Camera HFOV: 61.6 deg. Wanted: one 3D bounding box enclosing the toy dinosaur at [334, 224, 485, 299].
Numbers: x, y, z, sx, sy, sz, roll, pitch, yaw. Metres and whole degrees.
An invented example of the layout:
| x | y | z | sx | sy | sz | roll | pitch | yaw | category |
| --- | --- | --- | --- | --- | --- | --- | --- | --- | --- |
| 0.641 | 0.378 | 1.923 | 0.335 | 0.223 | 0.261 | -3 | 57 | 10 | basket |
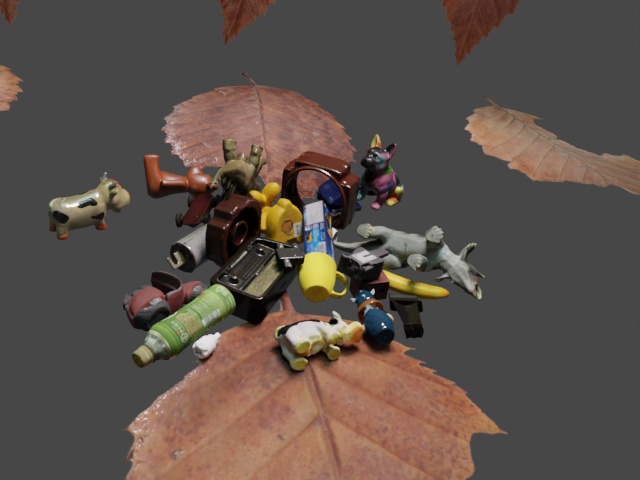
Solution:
| x | y | z | sx | sy | sz | roll | pitch | yaw | category |
| --- | --- | --- | --- | --- | --- | --- | --- | --- | --- |
| 0.219 | 0.031 | 1.328 | 0.405 | 0.131 | 0.192 | 14 | -7 | 36 | toy dinosaur |

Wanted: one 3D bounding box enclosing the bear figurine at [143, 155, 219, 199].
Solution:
| x | y | z | sx | sy | sz | roll | pitch | yaw | category |
| --- | --- | --- | --- | --- | --- | --- | --- | --- | --- |
| -0.393 | -0.178 | 1.521 | 0.196 | 0.131 | 0.120 | -8 | 3 | -15 | bear figurine |

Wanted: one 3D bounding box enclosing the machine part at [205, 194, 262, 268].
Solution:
| x | y | z | sx | sy | sz | roll | pitch | yaw | category |
| --- | --- | --- | --- | --- | --- | --- | --- | --- | --- |
| -0.201 | -0.019 | 1.257 | 0.056 | 0.179 | 0.179 | 17 | 31 | 21 | machine part |

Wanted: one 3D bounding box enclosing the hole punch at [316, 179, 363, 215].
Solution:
| x | y | z | sx | sy | sz | roll | pitch | yaw | category |
| --- | --- | --- | --- | --- | --- | --- | --- | --- | --- |
| 0.061 | -0.142 | 1.616 | 0.116 | 0.092 | 0.142 | -9 | 38 | -22 | hole punch |

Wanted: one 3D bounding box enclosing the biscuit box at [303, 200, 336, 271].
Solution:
| x | y | z | sx | sy | sz | roll | pitch | yaw | category |
| --- | --- | --- | --- | --- | --- | --- | --- | --- | --- |
| -0.003 | -0.004 | 1.321 | 0.059 | 0.062 | 0.203 | -16 | 46 | 13 | biscuit box |

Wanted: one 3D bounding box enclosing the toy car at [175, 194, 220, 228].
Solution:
| x | y | z | sx | sy | sz | roll | pitch | yaw | category |
| --- | --- | --- | --- | --- | --- | --- | --- | --- | --- |
| -0.322 | -0.074 | 1.431 | 0.089 | 0.053 | 0.202 | 2 | 26 | -1 | toy car |

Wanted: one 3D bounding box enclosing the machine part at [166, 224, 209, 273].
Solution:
| x | y | z | sx | sy | sz | roll | pitch | yaw | category |
| --- | --- | --- | --- | --- | --- | --- | --- | --- | --- |
| -0.274 | 0.008 | 1.280 | 0.079 | 0.079 | 0.243 | 20 | 32 | 18 | machine part |

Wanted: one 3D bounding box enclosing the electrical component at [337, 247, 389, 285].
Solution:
| x | y | z | sx | sy | sz | roll | pitch | yaw | category |
| --- | --- | --- | --- | --- | --- | --- | --- | --- | --- |
| 0.105 | 0.052 | 1.220 | 0.075 | 0.047 | 0.119 | 31 | 31 | 31 | electrical component |

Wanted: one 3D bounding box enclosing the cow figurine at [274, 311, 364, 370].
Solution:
| x | y | z | sx | sy | sz | roll | pitch | yaw | category |
| --- | --- | --- | --- | --- | --- | --- | --- | --- | --- |
| -0.001 | 0.187 | 1.057 | 0.167 | 0.068 | 0.098 | -10 | 29 | -31 | cow figurine |

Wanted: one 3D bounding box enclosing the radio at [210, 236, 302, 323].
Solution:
| x | y | z | sx | sy | sz | roll | pitch | yaw | category |
| --- | --- | --- | --- | --- | --- | --- | --- | --- | --- |
| -0.141 | 0.080 | 1.193 | 0.131 | 0.073 | 0.229 | 17 | 30 | 14 | radio |

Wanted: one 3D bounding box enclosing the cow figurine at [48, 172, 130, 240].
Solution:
| x | y | z | sx | sy | sz | roll | pitch | yaw | category |
| --- | --- | --- | --- | --- | --- | --- | --- | --- | --- |
| -0.565 | -0.087 | 1.320 | 0.195 | 0.127 | 0.086 | -20 | 43 | -36 | cow figurine |

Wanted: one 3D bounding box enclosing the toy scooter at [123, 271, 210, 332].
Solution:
| x | y | z | sx | sy | sz | roll | pitch | yaw | category |
| --- | --- | --- | --- | --- | --- | --- | --- | --- | --- |
| -0.327 | 0.113 | 1.089 | 0.135 | 0.075 | 0.184 | 27 | 32 | 28 | toy scooter |

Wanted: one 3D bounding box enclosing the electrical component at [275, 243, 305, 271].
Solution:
| x | y | z | sx | sy | sz | roll | pitch | yaw | category |
| --- | --- | --- | --- | --- | --- | --- | --- | --- | --- |
| -0.065 | 0.037 | 1.193 | 0.063 | 0.021 | 0.094 | -2 | 32 | -17 | electrical component |

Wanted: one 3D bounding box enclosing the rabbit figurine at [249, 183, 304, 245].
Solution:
| x | y | z | sx | sy | sz | roll | pitch | yaw | category |
| --- | --- | --- | --- | --- | --- | --- | --- | --- | --- |
| -0.136 | -0.059 | 1.384 | 0.122 | 0.162 | 0.173 | -29 | 27 | -30 | rabbit figurine |

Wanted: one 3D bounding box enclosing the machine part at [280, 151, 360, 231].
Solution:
| x | y | z | sx | sy | sz | roll | pitch | yaw | category |
| --- | --- | --- | --- | --- | --- | --- | --- | --- | --- |
| -0.003 | -0.123 | 1.450 | 0.202 | 0.200 | 0.087 | 19 | 34 | 17 | machine part |

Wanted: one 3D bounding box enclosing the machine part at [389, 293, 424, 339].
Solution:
| x | y | z | sx | sy | sz | roll | pitch | yaw | category |
| --- | --- | --- | --- | --- | --- | --- | --- | --- | --- |
| 0.194 | 0.161 | 1.178 | 0.084 | 0.039 | 0.139 | 11 | 28 | -7 | machine part |

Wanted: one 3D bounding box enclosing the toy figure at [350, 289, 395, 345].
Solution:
| x | y | z | sx | sy | sz | roll | pitch | yaw | category |
| --- | --- | --- | --- | --- | --- | --- | --- | --- | --- |
| 0.111 | 0.160 | 1.138 | 0.064 | 0.057 | 0.155 | 4 | 26 | -17 | toy figure |

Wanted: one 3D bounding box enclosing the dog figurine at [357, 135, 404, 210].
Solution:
| x | y | z | sx | sy | sz | roll | pitch | yaw | category |
| --- | --- | --- | --- | --- | --- | --- | --- | --- | --- |
| 0.193 | -0.209 | 1.633 | 0.191 | 0.219 | 0.109 | -18 | 43 | -37 | dog figurine |

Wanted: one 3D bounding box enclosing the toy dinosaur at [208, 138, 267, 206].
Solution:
| x | y | z | sx | sy | sz | roll | pitch | yaw | category |
| --- | --- | --- | --- | --- | --- | --- | --- | --- | --- |
| -0.214 | -0.159 | 1.418 | 0.105 | 0.198 | 0.471 | 8 | -3 | 7 | toy dinosaur |
